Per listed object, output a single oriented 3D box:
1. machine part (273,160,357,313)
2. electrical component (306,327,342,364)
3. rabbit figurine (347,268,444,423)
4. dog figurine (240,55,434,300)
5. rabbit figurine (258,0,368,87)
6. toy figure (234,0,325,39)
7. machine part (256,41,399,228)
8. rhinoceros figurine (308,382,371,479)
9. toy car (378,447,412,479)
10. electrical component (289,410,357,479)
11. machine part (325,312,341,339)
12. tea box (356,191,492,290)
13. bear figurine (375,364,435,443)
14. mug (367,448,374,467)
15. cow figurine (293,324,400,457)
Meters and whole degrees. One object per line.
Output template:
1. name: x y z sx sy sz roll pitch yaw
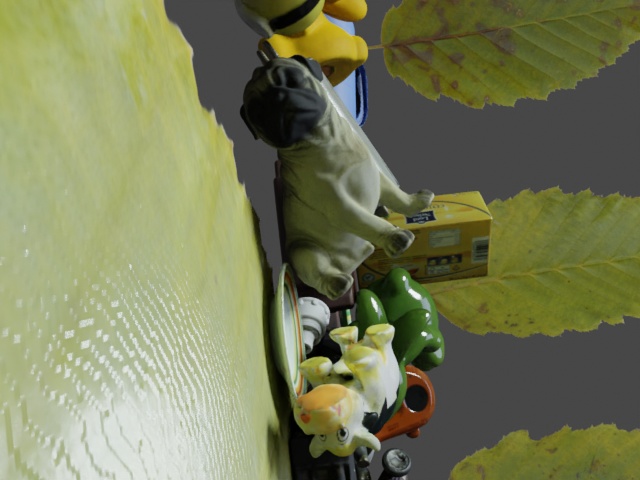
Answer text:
1. machine part: -0.001 -0.002 0.716 0.201 0.087 0.201 63 18 -81
2. electrical component: 0.016 0.145 0.727 0.102 0.078 0.045 15 90 -50
3. rabbit figurine: 0.084 0.126 0.613 0.170 0.121 0.158 -64 163 -46
4. dog figurine: -0.015 -0.053 0.500 0.190 0.172 0.121 45 30 -7
5. rabbit figurine: -0.021 -0.286 0.689 0.173 0.162 0.122 65 11 15
6. toy figure: -0.043 -0.250 0.464 0.180 0.089 0.082 82 9 -68
7. machine part: 0.009 -0.103 0.578 0.243 0.079 0.079 53 10 -12
8. rhinoceros figurine: 0.024 0.242 0.692 0.112 0.073 0.190 -93 175 -49
9. toy car: 0.067 0.348 0.665 0.202 0.053 0.089 -40 140 -46
10. electrical component: 0.006 0.223 0.543 0.115 0.058 0.134 74 9 -85
11. machine part: 0.015 0.191 0.861 0.179 0.056 0.179 -12 93 -88
12. tea box: 0.126 0.002 0.690 0.068 0.170 0.098 -91 175 -54
13. bear figurine: 0.094 0.240 0.835 0.196 0.132 0.120 142 -58 -72
14. mug: 0.047 0.358 0.934 0.110 0.081 0.107 -106 -165 -46
15. cow figurine: 0.027 0.142 0.469 0.167 0.068 0.098 -31 110 -66
